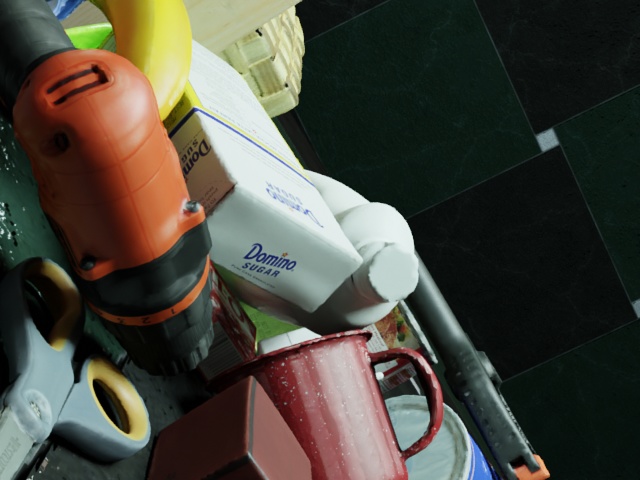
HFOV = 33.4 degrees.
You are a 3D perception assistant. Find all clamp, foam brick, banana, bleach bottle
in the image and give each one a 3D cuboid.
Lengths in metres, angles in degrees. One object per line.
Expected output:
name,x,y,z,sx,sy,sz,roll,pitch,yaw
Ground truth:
clamp,0.118,0.107,0.820,0.164,0.036,0.210,52,9,-51
foam brick,-0.037,0.104,0.450,0.051,0.053,0.078,57,7,-15
banana,-0.105,-0.116,0.539,0.198,0.069,0.037,44,-17,41
bleach bottle,-0.004,0.001,0.638,0.068,0.102,0.251,27,-6,-20

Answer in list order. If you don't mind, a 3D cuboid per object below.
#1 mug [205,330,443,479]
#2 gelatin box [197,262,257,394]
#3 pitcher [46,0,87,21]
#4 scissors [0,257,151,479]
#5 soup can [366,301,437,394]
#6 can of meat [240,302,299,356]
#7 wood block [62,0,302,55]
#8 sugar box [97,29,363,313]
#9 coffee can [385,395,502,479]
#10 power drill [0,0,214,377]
mug,0.007,0.096,0.550,0.093,0.117,0.081,46,25,-75
gelatin box,-0.071,0.036,0.623,0.089,0.030,0.073,58,5,-14
pitcher,-0.198,-0.250,0.614,0.149,0.145,0.242,48,1,40
scissors,-0.089,0.070,0.364,0.096,0.016,0.202,56,6,-26
soup can,0.033,0.094,0.853,0.068,0.102,0.068,58,6,-10
can of meat,-0.015,0.071,0.790,0.102,0.057,0.084,60,8,24
wood block,-0.091,-0.197,0.776,0.091,0.206,0.090,61,6,28
sugar box,-0.052,-0.046,0.551,0.093,0.048,0.176,32,21,-41
coffee can,0.082,0.191,0.771,0.140,0.103,0.103,54,8,-43
power drill,-0.105,-0.046,0.437,0.188,0.057,0.184,51,-19,28
